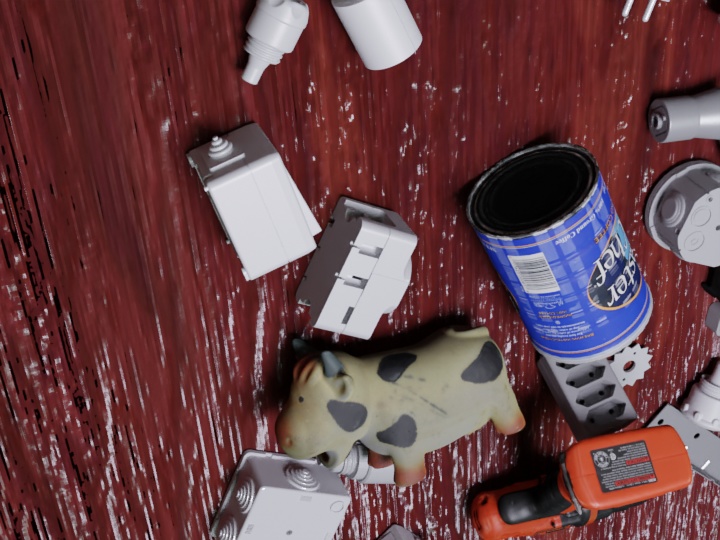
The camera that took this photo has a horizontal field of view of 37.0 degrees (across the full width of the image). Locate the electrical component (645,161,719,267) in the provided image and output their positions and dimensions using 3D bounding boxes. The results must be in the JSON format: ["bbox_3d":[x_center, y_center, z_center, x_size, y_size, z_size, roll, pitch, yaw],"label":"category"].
[{"bbox_3d":[0.281,-0.045,0.885,0.080,0.051,0.080,-9,120,-15],"label":"electrical component"}]

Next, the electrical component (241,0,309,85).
[{"bbox_3d":[-0.059,-0.149,0.697,0.035,0.035,0.061,18,113,-30],"label":"electrical component"}]

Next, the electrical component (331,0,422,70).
[{"bbox_3d":[0.005,-0.176,0.702,0.043,0.043,0.081,-33,125,-2],"label":"electrical component"}]

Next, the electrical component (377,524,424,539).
[{"bbox_3d":[0.033,0.276,0.964,0.096,0.061,0.061,-46,125,8],"label":"electrical component"}]

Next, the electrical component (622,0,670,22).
[{"bbox_3d":[0.209,-0.214,0.762,0.083,0.047,0.075,7,115,-26],"label":"electrical component"}]

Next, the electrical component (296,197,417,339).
[{"bbox_3d":[0.000,0.000,0.797,0.056,0.050,0.089,15,112,-28],"label":"electrical component"}]

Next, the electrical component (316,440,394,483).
[{"bbox_3d":[0.002,0.157,0.895,0.078,0.040,0.040,6,116,-25],"label":"electrical component"}]

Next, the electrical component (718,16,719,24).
[{"bbox_3d":[0.317,-0.189,0.793,0.099,0.099,0.064,9,121,-26],"label":"electrical component"}]

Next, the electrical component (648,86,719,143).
[{"bbox_3d":[0.260,-0.120,0.842,0.065,0.044,0.044,-8,121,-12],"label":"electrical component"}]

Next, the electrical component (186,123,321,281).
[{"bbox_3d":[-0.072,-0.054,0.730,0.061,0.061,0.096,-26,125,-7],"label":"electrical component"}]

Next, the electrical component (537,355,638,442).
[{"bbox_3d":[0.191,0.107,0.930,0.047,0.083,0.075,-23,162,-9],"label":"electrical component"}]

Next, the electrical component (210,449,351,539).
[{"bbox_3d":[-0.065,0.202,0.889,0.100,0.048,0.099,13,112,-28],"label":"electrical component"}]

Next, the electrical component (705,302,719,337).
[{"bbox_3d":[0.364,0.051,0.973,0.078,0.057,0.058,-6,120,-20],"label":"electrical component"}]

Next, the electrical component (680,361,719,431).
[{"bbox_3d":[0.332,0.116,1.006,0.048,0.048,0.062,8,108,-26],"label":"electrical component"}]
